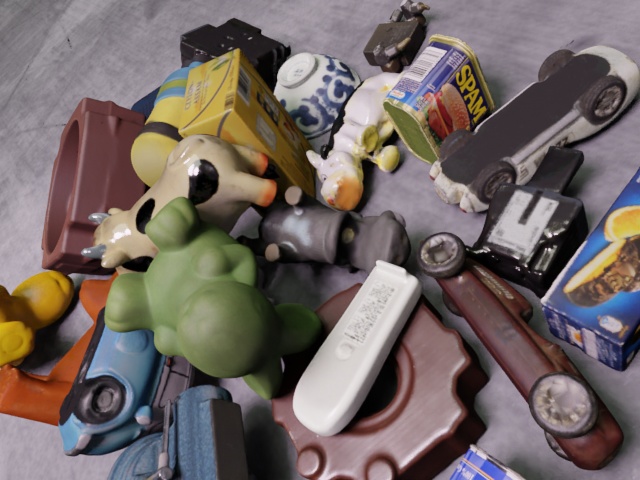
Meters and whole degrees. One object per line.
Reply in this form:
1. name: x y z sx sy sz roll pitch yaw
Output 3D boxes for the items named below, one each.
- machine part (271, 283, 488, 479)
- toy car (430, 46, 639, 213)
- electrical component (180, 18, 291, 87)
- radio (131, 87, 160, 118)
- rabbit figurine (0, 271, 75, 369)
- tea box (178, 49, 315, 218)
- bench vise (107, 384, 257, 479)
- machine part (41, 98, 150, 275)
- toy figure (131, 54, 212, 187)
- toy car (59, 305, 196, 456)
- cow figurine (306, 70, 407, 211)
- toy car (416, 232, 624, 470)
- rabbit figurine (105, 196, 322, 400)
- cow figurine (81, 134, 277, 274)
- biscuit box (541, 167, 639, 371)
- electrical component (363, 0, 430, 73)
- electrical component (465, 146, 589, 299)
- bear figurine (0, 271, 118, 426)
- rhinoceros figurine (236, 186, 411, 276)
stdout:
1. machine part: 0.043 0.119 0.440 0.179 0.056 0.179 -16 51 22
2. toy car: 0.193 -0.101 0.495 0.202 0.056 0.074 -38 46 7
3. electrical component: -0.124 -0.250 0.737 0.134 0.058 0.115 28 46 17
4. radio: -0.183 -0.136 0.743 0.131 0.073 0.230 -32 50 9
5. rabbit figurine: -0.386 0.104 0.676 0.162 0.122 0.173 -50 -1 31
6. tea box: -0.071 -0.107 0.586 0.068 0.169 0.098 -16 52 21
7. bench vise: -0.110 0.245 0.415 0.240 0.128 0.224 -43 54 28
8. machine part: -0.287 -0.060 0.687 0.201 0.087 0.201 -18 68 52
9. toy figure: -0.159 -0.134 0.619 0.082 0.089 0.180 -38 41 56
10. toy car: -0.172 0.127 0.506 0.109 0.103 0.161 -31 40 49
11. cow figurine: 0.038 -0.110 0.588 0.098 0.068 0.167 21 69 45
12. toy car: 0.138 0.069 0.392 0.053 0.089 0.202 -37 47 8
13. rabbit figurine: -0.081 0.063 0.418 0.121 0.159 0.170 -51 26 -4
14. cow figurine: -0.145 -0.021 0.524 0.195 0.127 0.085 -47 35 30
15. biscuit box: 0.247 -0.007 0.393 0.059 0.062 0.202 32 80 40
16. electrical component: 0.095 -0.252 0.665 0.078 0.045 0.102 23 74 39
17. electrical component: 0.181 -0.018 0.451 0.075 0.047 0.119 20 71 39
18. bear figurine: -0.252 0.102 0.588 0.120 0.132 0.196 -10 58 56
19. rhinoceros figurine: -0.001 -0.002 0.519 0.191 0.112 0.073 8 79 49
